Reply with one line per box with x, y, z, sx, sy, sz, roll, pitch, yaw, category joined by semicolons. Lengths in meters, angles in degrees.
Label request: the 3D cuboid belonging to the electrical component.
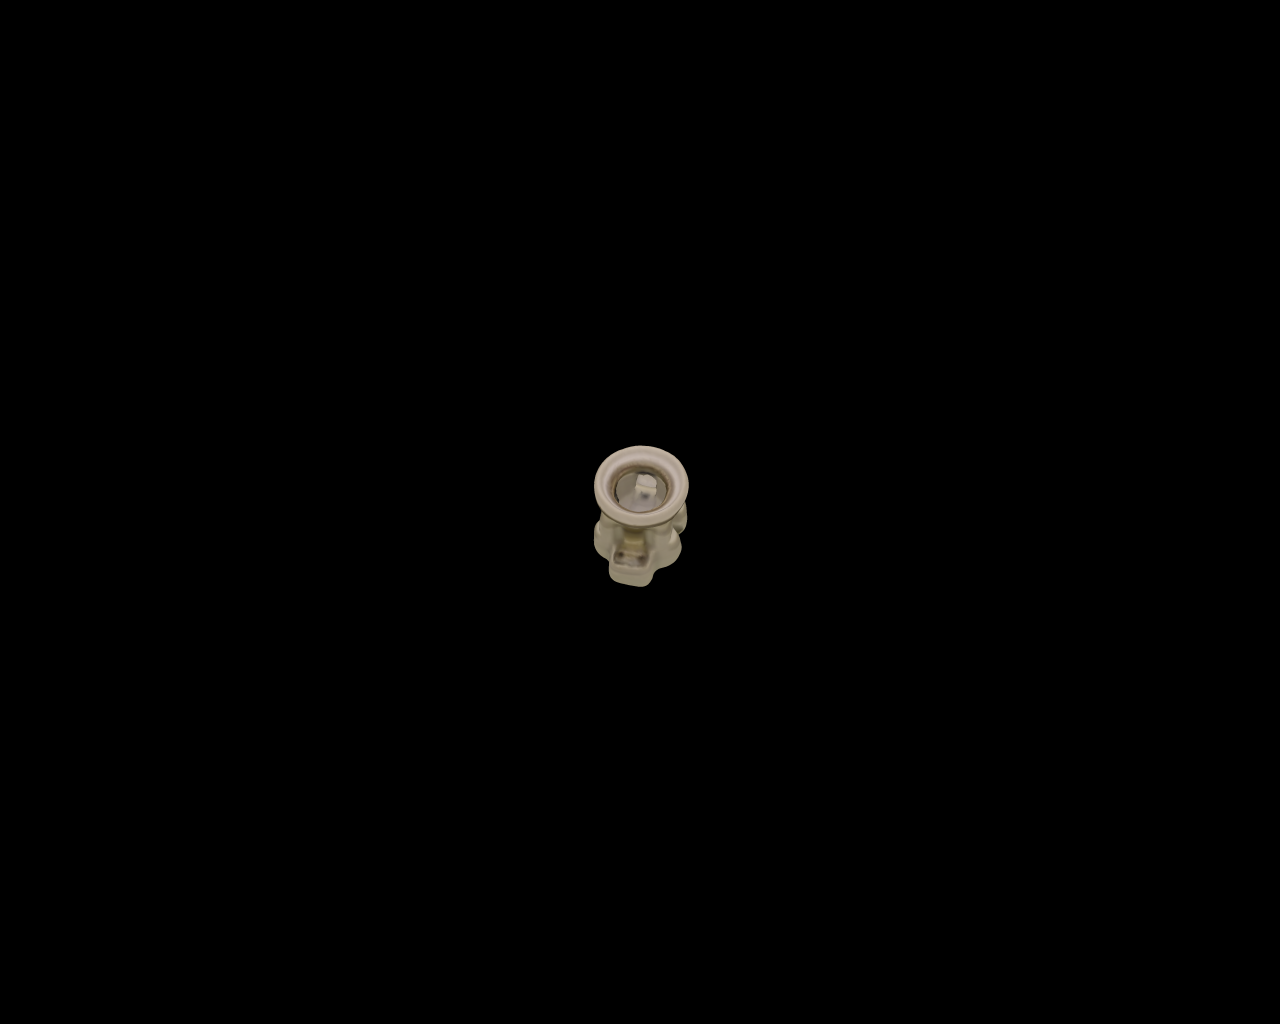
0.001;-0.003;0.650;0.058;0.078;0.056;9;-36;7;electrical component
